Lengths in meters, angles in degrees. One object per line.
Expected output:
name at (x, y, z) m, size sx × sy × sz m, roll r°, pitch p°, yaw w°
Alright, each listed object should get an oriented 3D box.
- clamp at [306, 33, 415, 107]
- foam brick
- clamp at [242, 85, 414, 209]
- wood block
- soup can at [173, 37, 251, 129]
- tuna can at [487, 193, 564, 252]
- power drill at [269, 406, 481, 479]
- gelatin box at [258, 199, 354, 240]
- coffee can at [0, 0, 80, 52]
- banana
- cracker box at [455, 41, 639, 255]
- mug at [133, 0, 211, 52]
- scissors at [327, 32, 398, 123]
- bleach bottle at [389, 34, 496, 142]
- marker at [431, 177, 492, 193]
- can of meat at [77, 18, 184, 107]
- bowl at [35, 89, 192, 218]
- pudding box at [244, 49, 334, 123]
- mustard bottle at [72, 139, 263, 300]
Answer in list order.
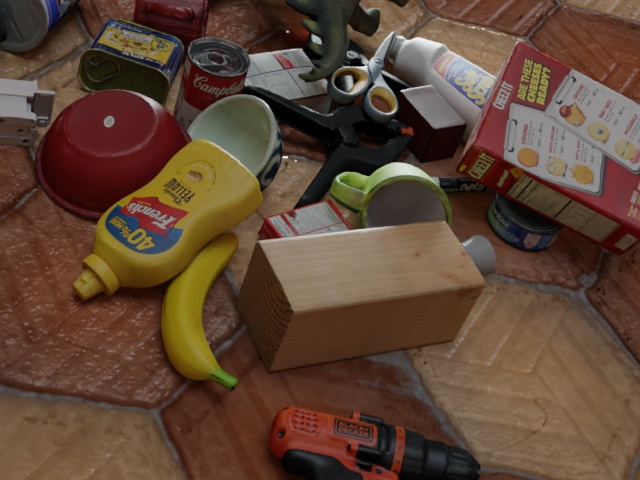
clamp at (0.030, -0.211, 1.318) m, size 0.172 × 0.039 × 0.120 m, roll 41°, pitch 33°, yaw 28°
foam brick at (0.127, -0.139, 1.276) m, size 0.052 × 0.051 × 0.078 m, roll -13°, pitch 51°, yaw -30°
clamp at (0.023, -0.101, 1.196) m, size 0.209 × 0.036 × 0.164 m, roll -1°, pitch 59°, yaw -33°
wood block at (0.038, 0.050, 1.013) m, size 0.205 × 0.091 × 0.090 m, roll -7°, pitch 49°, yaw -27°
soup can at (-0.120, -0.159, 1.158) m, size 0.068 × 0.102 × 0.068 m, roll 11°, pitch 43°, yaw -11°
tuna can at (0.235, -0.028, 1.215) m, size 0.086 × 0.034 × 0.086 m, roll 11°, pitch 43°, yaw -11°
power drill at (0.042, 0.226, 0.858) m, size 0.184 × 0.057 × 0.187 m, roll 13°, pitch 40°, yaw -4°
gelatin box at (-0.007, 0.001, 1.091) m, size 0.089 × 0.030 × 0.073 m, roll -17°, pitch 56°, yaw -35°
coffee can at (-0.326, -0.292, 1.213) m, size 0.103 × 0.103 × 0.140 m, roll 22°, pitch 42°, yaw 1°
banana at (-0.111, 0.061, 0.984) m, size 0.069 × 0.037 × 0.198 m, roll 15°, pitch 41°, yaw -17°
cracker box at (0.280, -0.102, 1.201) m, size 0.213 × 0.072 × 0.164 m, roll 27°, pitch 61°, yaw 0°
mug at (-0.174, -0.265, 1.248) m, size 0.081 × 0.093 × 0.117 m, roll 10°, pitch 10°, yaw -5°
scissors at (0.078, -0.195, 1.283) m, size 0.096 × 0.016 × 0.201 m, roll 41°, pitch 40°, yaw 9°
bleach bottle at (0.174, -0.179, 1.329) m, size 0.251 × 0.068 × 0.102 m, roll 39°, pitch 52°, yaw 24°
marker at (0.174, -0.064, 1.240) m, size 0.121 × 0.020 × 0.020 m, roll -1°, pitch 47°, yaw -23°
can of meat at (-0.210, -0.199, 1.199) m, size 0.102 × 0.057 × 0.084 m, roll 18°, pitch 40°, yaw -4°
bowl at (-0.207, -0.099, 1.068) m, size 0.162 × 0.055 × 0.162 m, roll 2°, pitch 52°, yaw -3°
pudding box at (-0.050, -0.180, 1.257) m, size 0.113 × 0.039 × 0.090 m, roll -15°, pitch 55°, yaw -30°
mustard bottle at (-0.152, -0.011, 0.997) m, size 0.096 × 0.058 × 0.191 m, roll 37°, pitch 66°, yaw 28°
